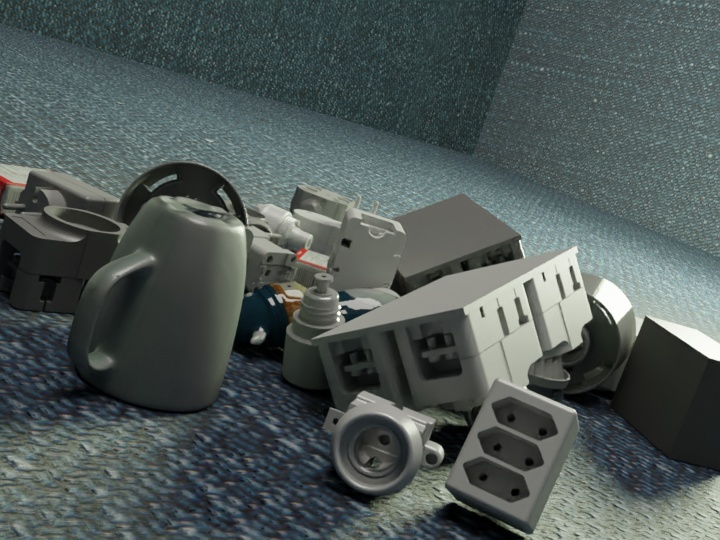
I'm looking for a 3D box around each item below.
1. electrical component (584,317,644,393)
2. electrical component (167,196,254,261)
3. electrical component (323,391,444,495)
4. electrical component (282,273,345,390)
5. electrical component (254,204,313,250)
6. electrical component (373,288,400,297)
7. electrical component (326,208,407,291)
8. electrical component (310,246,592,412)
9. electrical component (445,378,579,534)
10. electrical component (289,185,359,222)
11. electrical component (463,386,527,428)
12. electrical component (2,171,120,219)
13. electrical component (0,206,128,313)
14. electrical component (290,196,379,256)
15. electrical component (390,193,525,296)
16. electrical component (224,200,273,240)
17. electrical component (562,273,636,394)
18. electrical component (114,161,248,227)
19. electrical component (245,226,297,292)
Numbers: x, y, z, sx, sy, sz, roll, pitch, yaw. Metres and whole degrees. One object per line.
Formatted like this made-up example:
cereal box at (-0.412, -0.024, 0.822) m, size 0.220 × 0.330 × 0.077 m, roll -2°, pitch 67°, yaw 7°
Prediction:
electrical component at (0.212, 0.069, 0.968) m, size 0.150 × 0.061 × 0.089 m, roll 20°, pitch 12°, yaw 5°
electrical component at (-0.111, 0.004, 0.680) m, size 0.050 × 0.089 × 0.056 m, roll 12°, pitch 13°, yaw -33°
electrical component at (0.011, 0.092, 0.571) m, size 0.066 × 0.048 × 0.055 m, roll 21°, pitch 4°, yaw 9°
electrical component at (-0.027, 0.040, 0.690) m, size 0.040 × 0.078 × 0.040 m, roll 6°, pitch 21°, yaw -3°
electrical component at (-0.078, -0.038, 1.062) m, size 0.062 × 0.043 × 0.043 m, roll 23°, pitch 12°, yaw 13°
electrical component at (0.017, 0.040, 0.833) m, size 0.045 × 0.045 × 0.055 m, roll 17°, pitch 11°, yaw -9°
electrical component at (0.000, 0.000, 0.883) m, size 0.050 × 0.089 × 0.055 m, roll 17°, pitch 11°, yaw -6°
electrical component at (0.068, 0.041, 0.695) m, size 0.105 × 0.060 × 0.186 m, roll -14°, pitch 4°, yaw 33°
electrical component at (0.086, 0.106, 0.590) m, size 0.047 × 0.065 × 0.076 m, roll 23°, pitch -14°, yaw 21°
electrical component at (-0.043, -0.061, 1.213) m, size 0.080 × 0.051 × 0.080 m, roll 18°, pitch 11°, yaw -4°
electrical component at (0.089, 0.091, 0.706) m, size 0.043 × 0.043 × 0.062 m, roll 20°, pitch 12°, yaw 8°
electrical component at (-0.236, -0.044, 0.820) m, size 0.066 × 0.047 × 0.077 m, roll 24°, pitch 12°, yaw 26°
electrical component at (-0.185, -0.006, 0.698) m, size 0.089 × 0.055 × 0.050 m, roll 8°, pitch 15°, yaw -44°
electrical component at (-0.003, -0.039, 1.113) m, size 0.138 × 0.073 × 0.052 m, roll 18°, pitch 11°, yaw -5°
electrical component at (0.080, -0.008, 1.000) m, size 0.105 × 0.060 × 0.186 m, roll -20°, pitch 18°, yaw -4°
electrical component at (-0.127, -0.037, 0.972) m, size 0.079 × 0.044 × 0.077 m, roll 13°, pitch 13°, yaw -30°
electrical component at (0.177, 0.054, 0.898) m, size 0.099 × 0.099 × 0.064 m, roll 22°, pitch 17°, yaw 15°
electrical component at (-0.134, -0.033, 0.818) m, size 0.099 × 0.099 × 0.064 m, roll 18°, pitch 5°, yaw -5°
electrical component at (-0.091, -0.008, 0.901) m, size 0.064 × 0.042 × 0.081 m, roll 30°, pitch 16°, yaw 33°
